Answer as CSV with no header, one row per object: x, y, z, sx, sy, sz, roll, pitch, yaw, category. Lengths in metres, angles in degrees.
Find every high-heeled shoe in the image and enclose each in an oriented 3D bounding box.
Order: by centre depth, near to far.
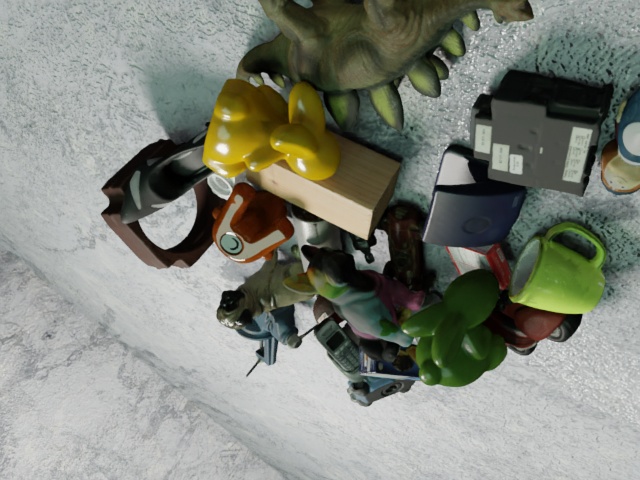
-0.205,-0.102,0.842,0.145,0.248,0.086,31,170,48,high-heeled shoe

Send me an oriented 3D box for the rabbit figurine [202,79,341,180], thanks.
-0.047,-0.134,0.667,0.173,0.122,0.162,25,161,-14,rabbit figurine

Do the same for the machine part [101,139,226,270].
-0.274,-0.063,0.974,0.087,0.201,0.201,3,137,44,machine part

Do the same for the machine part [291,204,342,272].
-0.002,-0.003,0.924,0.079,0.079,0.243,19,146,23,machine part

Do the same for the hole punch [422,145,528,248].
0.194,-0.043,0.684,0.116,0.092,0.142,20,143,15,hole punch

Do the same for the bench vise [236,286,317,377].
-0.120,0.217,1.269,0.224,0.129,0.240,27,131,26,bench vise

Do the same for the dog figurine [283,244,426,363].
0.049,0.095,0.872,0.219,0.108,0.191,27,149,3,dog figurine

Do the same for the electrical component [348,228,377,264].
0.059,-0.021,0.854,0.045,0.078,0.102,-11,126,25,electrical component

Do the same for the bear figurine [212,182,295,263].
-0.093,-0.043,0.890,0.120,0.196,0.132,45,122,-4,bear figurine

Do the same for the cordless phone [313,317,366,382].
0.065,0.172,1.021,0.089,0.146,0.184,41,171,44,cordless phone

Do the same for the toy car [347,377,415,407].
0.128,0.282,1.156,0.109,0.162,0.103,67,-179,-50,toy car

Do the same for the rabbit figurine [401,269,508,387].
0.189,0.116,0.762,0.121,0.159,0.170,40,133,40,rabbit figurine

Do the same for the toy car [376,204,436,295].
0.136,0.024,0.858,0.089,0.053,0.201,15,143,24,toy car

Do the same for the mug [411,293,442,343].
0.205,0.147,0.934,0.110,0.081,0.107,-9,117,53,mug

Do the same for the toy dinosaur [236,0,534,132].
0.017,-0.215,0.600,0.472,0.105,0.198,16,150,46,toy dinosaur

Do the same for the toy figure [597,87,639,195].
0.316,-0.094,0.533,0.154,0.058,0.064,85,161,-53,toy figure

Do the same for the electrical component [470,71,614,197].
0.230,-0.116,0.578,0.134,0.058,0.114,18,143,25,electrical component

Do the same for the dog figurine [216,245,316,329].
-0.091,0.113,1.055,0.173,0.190,0.121,10,141,31,dog figurine

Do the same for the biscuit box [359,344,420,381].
0.173,0.228,1.004,0.202,0.063,0.059,12,159,-25,biscuit box

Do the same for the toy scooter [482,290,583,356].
0.293,0.110,0.811,0.135,0.075,0.183,32,153,6,toy scooter
